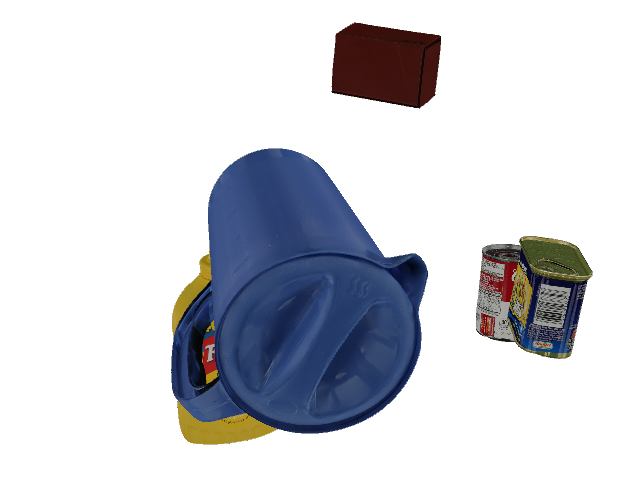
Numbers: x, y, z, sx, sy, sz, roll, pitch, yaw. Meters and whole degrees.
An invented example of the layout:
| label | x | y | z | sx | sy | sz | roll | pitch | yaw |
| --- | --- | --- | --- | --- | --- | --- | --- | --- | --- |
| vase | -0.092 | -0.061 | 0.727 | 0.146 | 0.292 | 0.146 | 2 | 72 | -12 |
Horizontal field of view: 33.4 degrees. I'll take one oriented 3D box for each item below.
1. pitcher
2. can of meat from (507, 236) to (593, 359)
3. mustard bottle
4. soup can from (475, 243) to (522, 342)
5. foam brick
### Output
| label | x | y | z | sx | sy | sz | roll | pitch | yaw |
| --- | --- | --- | --- | --- | --- | --- | --- | --- | --- |
| pitcher | -0.029 | 0.026 | 0.776 | 0.149 | 0.145 | 0.243 | 6 | 22 | -13 |
| can of meat | 0.212 | 0.052 | 0.999 | 0.057 | 0.084 | 0.102 | 8 | 18 | 0 |
| mustard bottle | -0.084 | 0.087 | 0.963 | 0.096 | 0.192 | 0.058 | -6 | 20 | -13 |
| soup can | 0.222 | 0.062 | 1.270 | 0.068 | 0.102 | 0.068 | 3 | 15 | -1 |
| foam brick | 0.054 | -0.145 | 0.878 | 0.078 | 0.051 | 0.053 | 13 | 25 | 18 |
